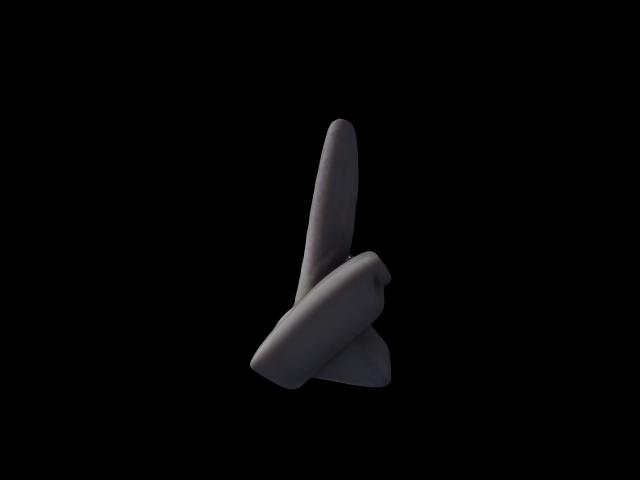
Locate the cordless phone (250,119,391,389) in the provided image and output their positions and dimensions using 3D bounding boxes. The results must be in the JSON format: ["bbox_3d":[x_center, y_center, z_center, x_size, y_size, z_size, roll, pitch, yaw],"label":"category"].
[{"bbox_3d":[0.004,0.001,0.400,0.094,0.185,0.147,0,0,0],"label":"cordless phone"}]
